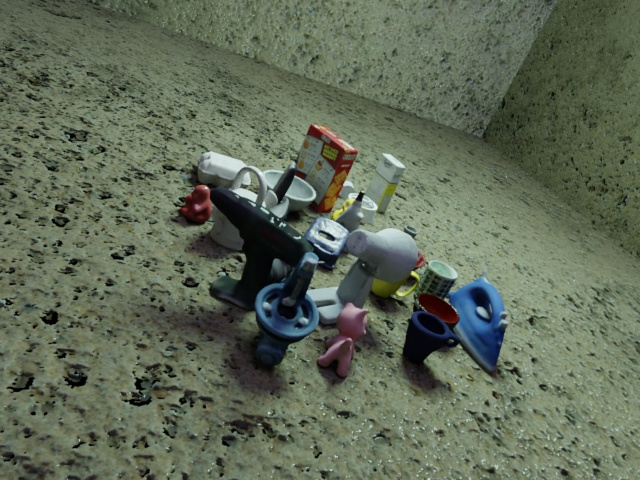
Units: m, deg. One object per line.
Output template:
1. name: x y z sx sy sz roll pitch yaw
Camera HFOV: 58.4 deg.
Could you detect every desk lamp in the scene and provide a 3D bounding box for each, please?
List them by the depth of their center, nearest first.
1. desk lamp: 0.095 0.070 1.256 0.204 0.213 0.117 -2 36 -44

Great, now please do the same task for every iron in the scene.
1. iron: 0.405 0.188 1.396 0.119 0.141 0.258 17 26 -16

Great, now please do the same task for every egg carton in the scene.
1. egg carton: -0.268 -0.188 1.594 0.151 0.069 0.107 15 27 -22

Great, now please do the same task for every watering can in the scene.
1. watering can: -0.174 -0.083 1.328 0.101 0.194 0.173 30 25 10

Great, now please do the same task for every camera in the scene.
1. camera: -0.101 0.045 1.257 0.143 0.101 0.137 36 27 22

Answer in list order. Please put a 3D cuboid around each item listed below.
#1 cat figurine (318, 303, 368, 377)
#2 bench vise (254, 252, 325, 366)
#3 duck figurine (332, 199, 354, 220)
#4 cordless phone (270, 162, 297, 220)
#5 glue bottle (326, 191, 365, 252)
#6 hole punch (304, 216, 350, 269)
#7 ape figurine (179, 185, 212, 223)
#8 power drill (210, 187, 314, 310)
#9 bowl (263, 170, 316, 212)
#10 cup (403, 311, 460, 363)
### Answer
1. cat figurine: 0.055 0.182 1.115 0.067 0.117 0.128 25 25 1
2. bench vise: -0.060 0.095 1.059 0.122 0.219 0.207 15 27 -21
3. duck figurine: 0.084 -0.083 1.693 0.077 0.086 0.104 25 25 -1
4. cordless phone: -0.112 -0.102 1.433 0.094 0.185 0.147 21 25 -9
5. glue bottle: 0.081 -0.056 1.534 0.078 0.173 0.037 30 26 11
6. hole punch: 0.013 0.005 1.451 0.108 0.091 0.101 28 25 5
7. ape figurine: -0.288 -0.090 1.358 0.076 0.092 0.077 19 26 -12
8. power drill: -0.139 0.026 1.133 0.229 0.208 0.075 23 25 -4
9. bowl: -0.100 -0.128 1.625 0.167 0.074 0.167 21 25 -10
10. cup: 0.231 0.220 1.230 0.118 0.095 0.092 24 25 -3
